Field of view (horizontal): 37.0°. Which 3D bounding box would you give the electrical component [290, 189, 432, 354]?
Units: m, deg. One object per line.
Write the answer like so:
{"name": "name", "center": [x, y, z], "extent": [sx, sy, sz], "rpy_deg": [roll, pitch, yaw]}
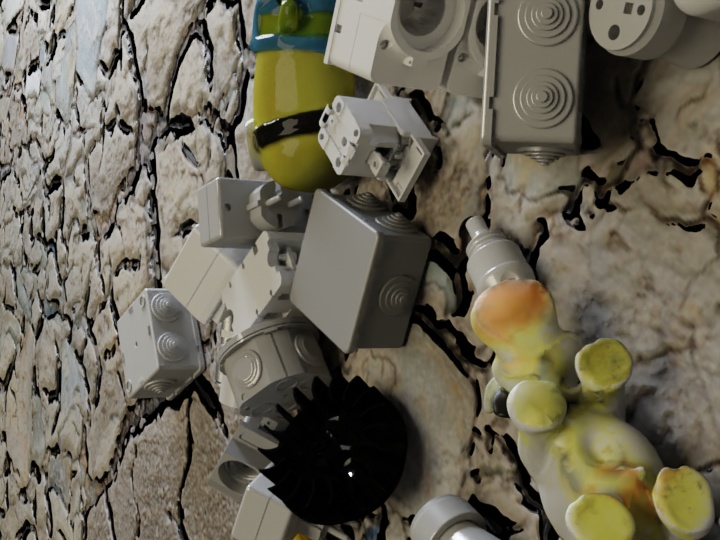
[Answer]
{"name": "electrical component", "center": [0.000, 0.000, 0.747], "extent": [0.100, 0.048, 0.099], "rpy_deg": [39, 120, 51]}

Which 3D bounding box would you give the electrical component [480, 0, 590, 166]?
{"name": "electrical component", "center": [0.095, -0.105, 0.569], "extent": [0.048, 0.100, 0.099], "rpy_deg": [3, 92, 13]}

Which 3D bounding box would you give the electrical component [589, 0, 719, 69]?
{"name": "electrical component", "center": [0.146, -0.123, 0.523], "extent": [0.045, 0.055, 0.045], "rpy_deg": [-4, 86, 57]}

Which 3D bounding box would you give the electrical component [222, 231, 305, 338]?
{"name": "electrical component", "center": [-0.060, 0.015, 0.831], "extent": [0.089, 0.056, 0.050], "rpy_deg": [-51, 48, 43]}

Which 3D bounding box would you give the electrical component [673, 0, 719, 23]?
{"name": "electrical component", "center": [0.171, -0.162, 0.484], "extent": [0.054, 0.059, 0.095], "rpy_deg": [-13, 78, 56]}

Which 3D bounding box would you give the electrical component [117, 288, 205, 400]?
{"name": "electrical component", "center": [-0.195, 0.072, 1.042], "extent": [0.100, 0.048, 0.099], "rpy_deg": [-41, 56, 49]}

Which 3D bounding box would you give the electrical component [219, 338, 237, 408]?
{"name": "electrical component", "center": [-0.090, 0.070, 0.886], "extent": [0.043, 0.043, 0.081], "rpy_deg": [19, 104, 56]}

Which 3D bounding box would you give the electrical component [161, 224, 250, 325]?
{"name": "electrical component", "center": [-0.110, -0.008, 0.892], "extent": [0.061, 0.062, 0.096], "rpy_deg": [44, 132, 8]}

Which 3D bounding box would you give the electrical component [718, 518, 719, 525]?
{"name": "electrical component", "center": [0.179, 0.117, 0.475], "extent": [0.048, 0.048, 0.062], "rpy_deg": [-52, 38, 42]}

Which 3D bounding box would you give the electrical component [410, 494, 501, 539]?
{"name": "electrical component", "center": [0.062, 0.168, 0.649], "extent": [0.055, 0.045, 0.045], "rpy_deg": [41, 122, 50]}

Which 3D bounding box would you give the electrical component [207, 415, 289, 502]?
{"name": "electrical component", "center": [-0.085, 0.145, 0.854], "extent": [0.081, 0.042, 0.063], "rpy_deg": [-59, 2, 38]}

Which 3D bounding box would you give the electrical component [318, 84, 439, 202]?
{"name": "electrical component", "center": [0.010, -0.088, 0.723], "extent": [0.042, 0.064, 0.081], "rpy_deg": [-61, 42, 34]}

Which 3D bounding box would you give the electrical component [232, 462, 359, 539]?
{"name": "electrical component", "center": [-0.037, 0.173, 0.783], "extent": [0.076, 0.083, 0.047], "rpy_deg": [26, 116, 14]}

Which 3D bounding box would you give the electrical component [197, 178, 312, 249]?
{"name": "electrical component", "center": [-0.071, -0.046, 0.825], "extent": [0.076, 0.083, 0.047], "rpy_deg": [-19, 73, 55]}

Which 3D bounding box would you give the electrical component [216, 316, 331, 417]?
{"name": "electrical component", "center": [-0.064, 0.074, 0.815], "extent": [0.080, 0.080, 0.051], "rpy_deg": [-50, 54, 44]}

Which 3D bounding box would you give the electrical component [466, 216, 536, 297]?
{"name": "electrical component", "center": [0.079, -0.006, 0.639], "extent": [0.035, 0.035, 0.061], "rpy_deg": [-57, 42, 39]}

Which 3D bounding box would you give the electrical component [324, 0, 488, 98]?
{"name": "electrical component", "center": [0.057, -0.197, 0.616], "extent": [0.060, 0.105, 0.186], "rpy_deg": [35, 118, 52]}
